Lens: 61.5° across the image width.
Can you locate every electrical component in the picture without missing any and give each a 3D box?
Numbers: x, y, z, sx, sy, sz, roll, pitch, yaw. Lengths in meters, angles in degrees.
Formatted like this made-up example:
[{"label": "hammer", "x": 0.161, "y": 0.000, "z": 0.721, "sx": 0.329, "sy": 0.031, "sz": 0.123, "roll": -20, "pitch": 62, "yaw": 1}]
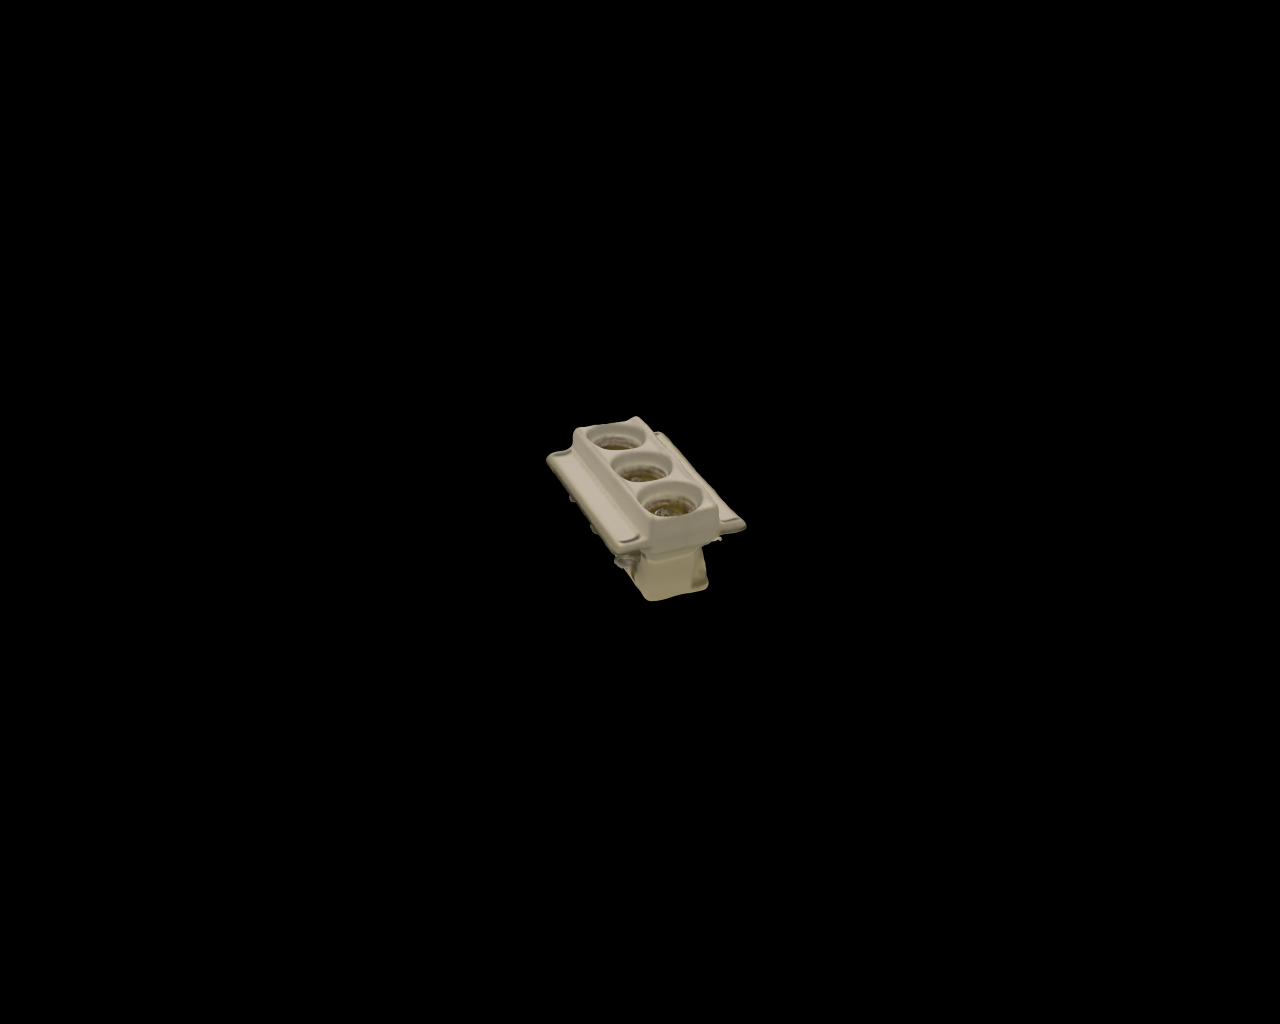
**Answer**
[{"label": "electrical component", "x": 0.001, "y": -0.003, "z": 0.650, "sx": 0.079, "sy": 0.063, "sz": 0.121, "roll": -12, "pitch": 33, "yaw": -19}]
